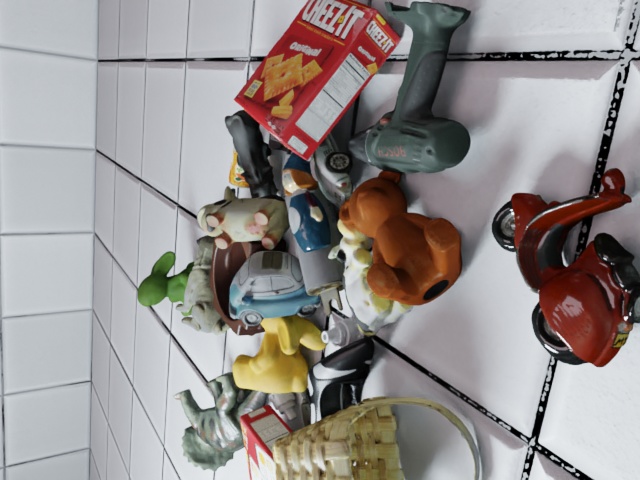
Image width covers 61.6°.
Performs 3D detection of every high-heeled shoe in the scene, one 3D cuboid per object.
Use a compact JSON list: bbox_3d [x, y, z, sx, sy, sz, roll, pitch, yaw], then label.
[{"bbox_3d":[0.040,0.256,0.802,0.145,0.086,0.248,63,144,27],"label":"high-heeled shoe"}]

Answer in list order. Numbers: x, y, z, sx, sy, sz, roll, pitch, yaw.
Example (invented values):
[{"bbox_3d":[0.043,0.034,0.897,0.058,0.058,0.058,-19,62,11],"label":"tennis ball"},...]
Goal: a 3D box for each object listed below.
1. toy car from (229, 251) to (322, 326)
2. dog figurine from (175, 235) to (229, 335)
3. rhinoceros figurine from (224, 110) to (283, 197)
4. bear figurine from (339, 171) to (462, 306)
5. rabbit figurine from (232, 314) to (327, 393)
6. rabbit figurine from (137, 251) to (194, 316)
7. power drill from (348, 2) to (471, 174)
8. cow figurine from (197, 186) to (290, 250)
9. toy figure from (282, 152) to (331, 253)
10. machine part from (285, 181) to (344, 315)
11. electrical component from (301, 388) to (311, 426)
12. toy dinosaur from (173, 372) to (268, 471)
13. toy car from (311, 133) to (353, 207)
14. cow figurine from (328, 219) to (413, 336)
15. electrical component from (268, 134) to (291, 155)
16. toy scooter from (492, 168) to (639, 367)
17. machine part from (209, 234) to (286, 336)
[{"bbox_3d":[-0.077,0.069,0.878,0.109,0.162,0.102,-87,-10,-47],"label":"toy car"},{"bbox_3d":[-0.233,0.094,1.184,0.173,0.121,0.190,29,108,40],"label":"dog figurine"},{"bbox_3d":[-0.119,-0.150,1.000,0.112,0.073,0.190,-123,17,-65],"label":"rhinoceros figurine"},{"bbox_3d":[0.090,-0.018,0.670,0.120,0.131,0.196,-36,60,10],"label":"bear figurine"},{"bbox_3d":[-0.074,0.173,0.934,0.162,0.122,0.173,-5,86,52],"label":"rabbit figurine"},{"bbox_3d":[-0.367,0.109,1.335,0.121,0.170,0.159,-29,69,54],"label":"rabbit figurine"},{"bbox_3d":[0.104,-0.186,0.673,0.232,0.086,0.207,39,119,60],"label":"power drill"},{"bbox_3d":[-0.135,-0.042,0.936,0.195,0.127,0.085,-1,117,31],"label":"cow figurine"},{"bbox_3d":[-0.023,-0.061,0.788,0.064,0.058,0.154,-19,83,36],"label":"toy figure"},{"bbox_3d":[-0.002,-0.003,0.851,0.079,0.079,0.243,-37,60,52],"label":"machine part"},{"bbox_3d":[-0.010,0.301,0.930,0.063,0.021,0.094,-31,67,54],"label":"electrical component"},{"bbox_3d":[-0.193,0.382,1.142,0.405,0.131,0.192,-31,78,49],"label":"toy dinosaur"},{"bbox_3d":[0.003,-0.139,0.830,0.073,0.056,0.202,82,168,-60],"label":"toy car"},{"bbox_3d":[0.062,0.047,0.769,0.098,0.068,0.167,-58,44,50],"label":"cow figurine"},{"bbox_3d":[-0.062,-0.197,0.960,0.119,0.048,0.074,34,119,50],"label":"electrical component"},{"bbox_3d":[0.238,0.014,0.486,0.135,0.075,0.184,-50,47,45],"label":"toy scooter"},{"bbox_3d":[-0.140,0.069,1.061,0.201,0.087,0.201,34,118,51],"label":"machine part"}]
